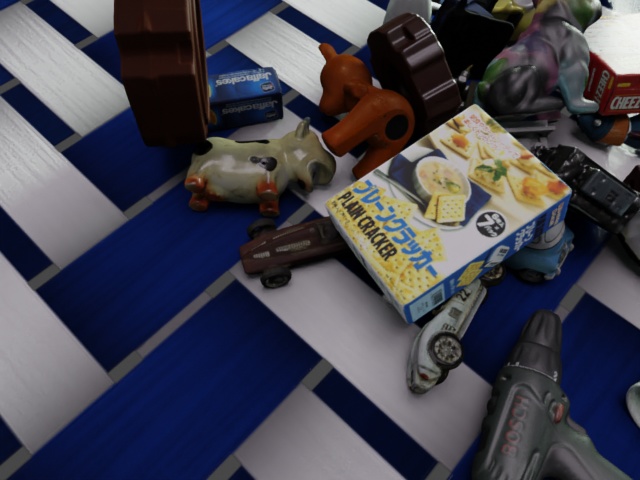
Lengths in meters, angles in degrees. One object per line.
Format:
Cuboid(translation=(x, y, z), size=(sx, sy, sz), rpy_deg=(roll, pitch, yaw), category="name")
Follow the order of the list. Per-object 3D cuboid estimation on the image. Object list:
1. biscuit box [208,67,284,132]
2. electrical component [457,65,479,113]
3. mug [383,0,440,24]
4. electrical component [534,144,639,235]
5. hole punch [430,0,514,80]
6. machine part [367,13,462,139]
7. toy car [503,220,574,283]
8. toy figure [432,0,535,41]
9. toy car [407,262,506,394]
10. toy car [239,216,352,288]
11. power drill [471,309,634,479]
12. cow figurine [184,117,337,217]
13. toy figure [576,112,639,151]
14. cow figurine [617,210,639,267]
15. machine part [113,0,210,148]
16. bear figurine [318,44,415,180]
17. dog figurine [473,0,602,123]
Cuboid(translation=(-0.157, -0.201, 0.790), size=(0.203, 0.062, 0.059), rpy_deg=(-12, 62, -8), category="biscuit box")
Cuboid(translation=(0.248, -0.222, 0.823), size=(0.102, 0.045, 0.078), rpy_deg=(21, 59, 11), category="electrical component")
Cuboid(translation=(0.154, -0.357, 0.866), size=(0.110, 0.107, 0.081), rpy_deg=(5, 60, 4), category="mug")
Cuboid(translation=(0.327, -0.065, 0.666), size=(0.115, 0.134, 0.058), rpy_deg=(31, 103, -7), category="electrical component")
Cuboid(translation=(0.223, -0.328, 0.841), size=(0.116, 0.142, 0.092), rpy_deg=(7, 60, -13), category="hole punch")
Cuboid(translation=(0.126, -0.223, 0.745), size=(0.056, 0.179, 0.179), rpy_deg=(-28, 63, -3), category="machine part")
Cuboid(translation=(0.242, -0.026, 0.672), size=(0.162, 0.102, 0.109), rpy_deg=(33, 65, 19), category="toy car")
Cuboid(translation=(0.279, -0.390, 0.907), size=(0.180, 0.089, 0.082), rpy_deg=(12, 72, 16), category="toy figure")
Cuboid(translation=(0.154, 0.086, 0.618), size=(0.056, 0.073, 0.202), rpy_deg=(31, 63, 13), category="toy car")
Cuboid(translation=(-0.001, -0.002, 0.682), size=(0.202, 0.053, 0.089), rpy_deg=(-12, 63, -10), category="toy car")
Cuboid(translation=(0.273, 0.203, 0.548), size=(0.207, 0.086, 0.232), rpy_deg=(33, 65, 13), category="power drill")
Cuboid(translation=(-0.075, -0.100, 0.723), size=(0.195, 0.085, 0.127), rpy_deg=(3, 65, 1), category="cow figurine")
Cuboid(translation=(0.452, -0.161, 0.784), size=(0.155, 0.064, 0.057), rpy_deg=(6, 95, 7), category="toy figure")
Cuboid(translation=(0.433, 0.030, 0.658), size=(0.068, 0.098, 0.167), rpy_deg=(-25, 81, -22), category="cow figurine")
Cuboid(translation=(-0.186, -0.232, 0.657), size=(0.087, 0.201, 0.201), rpy_deg=(-5, 67, -10), category="machine part")
Cuboid(translation=(0.041, -0.187, 0.761), size=(0.132, 0.120, 0.196), rpy_deg=(-46, 48, 5), category="bear figurine")
Cuboid(translation=(0.301, -0.274, 0.745), size=(0.192, 0.108, 0.219), rpy_deg=(-3, 91, -11), category="dog figurine")
